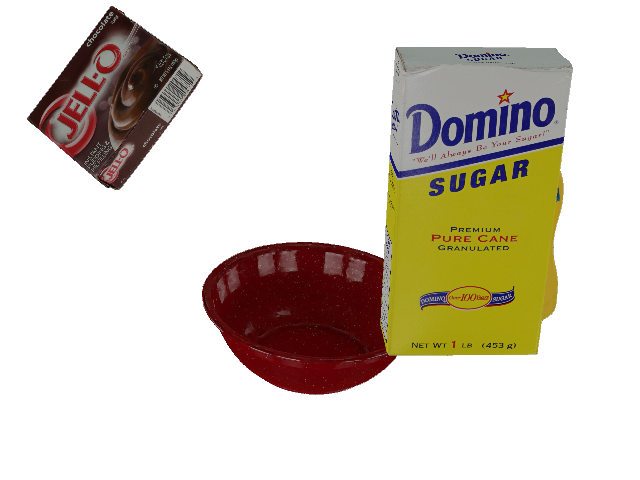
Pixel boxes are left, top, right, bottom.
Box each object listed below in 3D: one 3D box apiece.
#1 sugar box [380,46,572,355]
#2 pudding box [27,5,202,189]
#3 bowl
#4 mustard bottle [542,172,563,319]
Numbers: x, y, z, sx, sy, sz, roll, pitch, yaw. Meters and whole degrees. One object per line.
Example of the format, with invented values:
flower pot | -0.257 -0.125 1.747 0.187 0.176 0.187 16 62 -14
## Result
sugar box | 0.085 -0.020 0.608 0.093 0.176 0.048 -1 26 -3
pudding box | -0.156 -0.109 0.811 0.090 0.113 0.039 38 -1 27
bowl | -0.005 0.062 0.771 0.162 0.055 0.162 3 28 -2
mustard bottle | 0.157 -0.022 0.892 0.096 0.192 0.058 -9 22 -20
